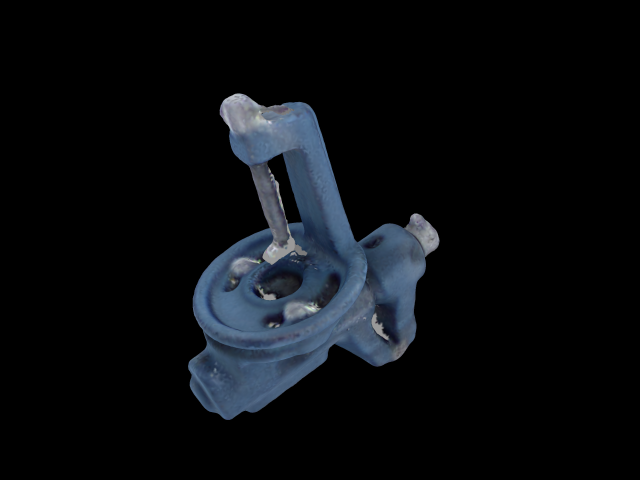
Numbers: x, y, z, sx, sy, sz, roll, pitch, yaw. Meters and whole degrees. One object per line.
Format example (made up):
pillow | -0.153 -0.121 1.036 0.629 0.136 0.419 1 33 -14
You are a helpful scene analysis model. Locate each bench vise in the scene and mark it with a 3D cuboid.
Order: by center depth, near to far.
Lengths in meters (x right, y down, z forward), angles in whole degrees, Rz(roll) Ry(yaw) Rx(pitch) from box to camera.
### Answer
bench vise | -0.006 -0.002 0.407 0.121 0.220 0.208 18 32 32
